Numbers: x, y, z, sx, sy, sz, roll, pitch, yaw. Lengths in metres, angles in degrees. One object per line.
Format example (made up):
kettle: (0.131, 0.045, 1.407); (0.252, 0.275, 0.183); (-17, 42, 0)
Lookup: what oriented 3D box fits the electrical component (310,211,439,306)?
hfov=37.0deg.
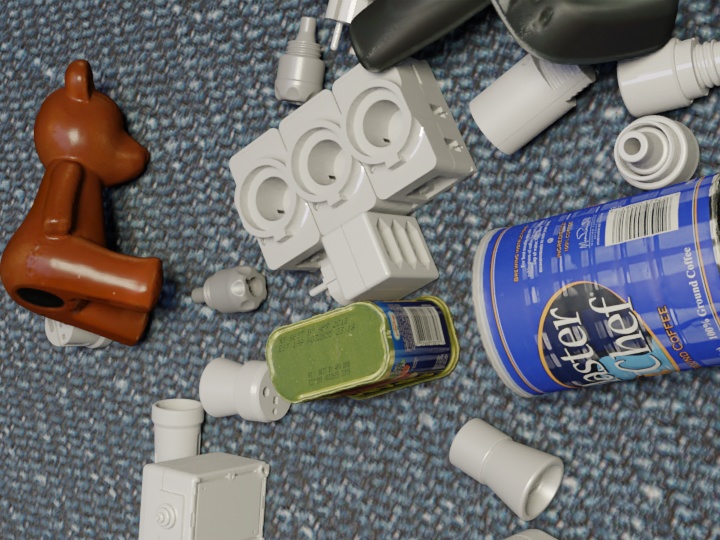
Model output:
electrical component: (0.000, 0.000, 0.724); (0.077, 0.066, 0.047); (-30, 73, 30)

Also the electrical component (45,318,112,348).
electrical component: (-0.231, 0.045, 0.890); (0.040, 0.046, 0.040); (-1, 89, 34)

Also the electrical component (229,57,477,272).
electrical component: (-0.011, -0.071, 0.735); (0.150, 0.062, 0.089); (-31, 72, 29)

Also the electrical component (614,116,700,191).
electrical component: (0.167, -0.067, 0.616); (0.043, 0.062, 0.043); (-1, 88, 34)

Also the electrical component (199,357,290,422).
electrical component: (-0.083, 0.088, 0.791); (0.055, 0.045, 0.045); (1, 89, 33)

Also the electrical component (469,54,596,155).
electrical component: (0.112, -0.112, 0.665); (0.081, 0.043, 0.043); (-38, 69, 27)

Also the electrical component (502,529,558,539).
electrical component: (0.122, 0.199, 0.642); (0.095, 0.059, 0.053); (25, 103, 32)

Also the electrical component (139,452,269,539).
electrical component: (-0.120, 0.171, 0.783); (0.061, 0.096, 0.061); (5, 92, 34)

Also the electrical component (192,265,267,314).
electrical component: (-0.102, 0.016, 0.811); (0.061, 0.035, 0.035); (-9, 84, 36)

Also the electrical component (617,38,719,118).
electrical component: (0.185, -0.114, 0.618); (0.078, 0.040, 0.040); (-11, 83, 33)

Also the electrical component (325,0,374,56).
electrical component: (-0.002, -0.187, 0.740); (0.083, 0.047, 0.075); (20, 100, 32)

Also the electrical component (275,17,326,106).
electrical component: (-0.041, -0.150, 0.774); (0.035, 0.035, 0.061); (10, 92, 34)

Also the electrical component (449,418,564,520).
electrical component: (0.089, 0.122, 0.678); (0.065, 0.044, 0.044); (29, 105, 36)

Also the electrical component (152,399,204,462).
electrical component: (-0.141, 0.126, 0.833); (0.040, 0.040, 0.046); (7, 98, 34)
